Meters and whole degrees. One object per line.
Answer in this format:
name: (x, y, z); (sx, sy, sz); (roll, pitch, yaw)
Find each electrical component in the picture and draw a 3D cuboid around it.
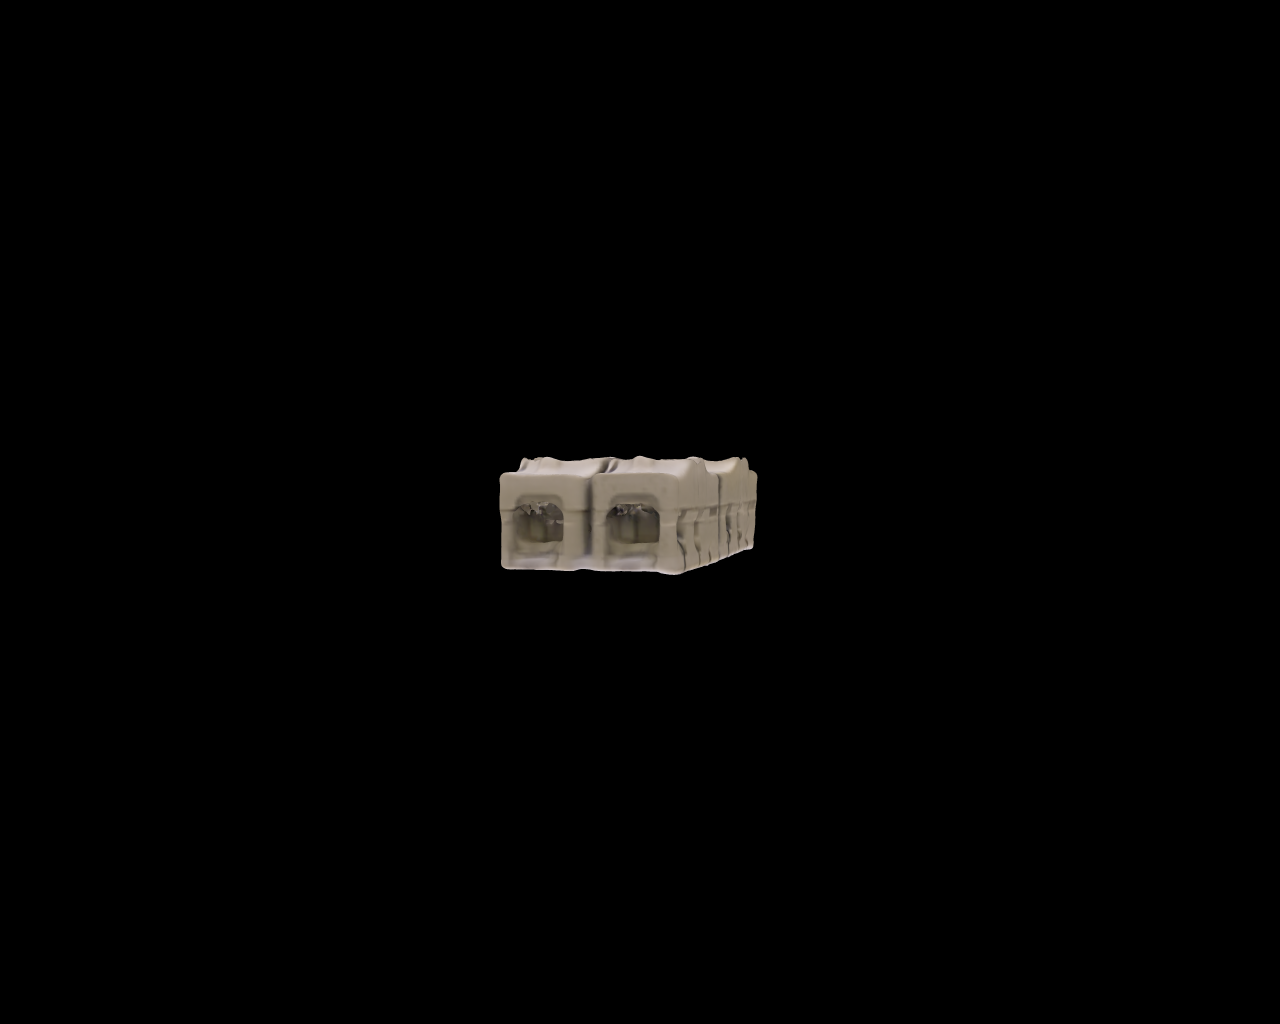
electrical component: (0.001, -0.003, 0.650); (0.105, 0.060, 0.186); (1, 3, 20)
